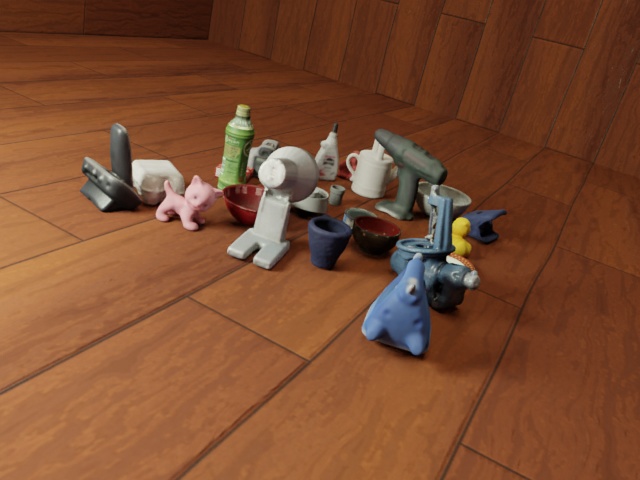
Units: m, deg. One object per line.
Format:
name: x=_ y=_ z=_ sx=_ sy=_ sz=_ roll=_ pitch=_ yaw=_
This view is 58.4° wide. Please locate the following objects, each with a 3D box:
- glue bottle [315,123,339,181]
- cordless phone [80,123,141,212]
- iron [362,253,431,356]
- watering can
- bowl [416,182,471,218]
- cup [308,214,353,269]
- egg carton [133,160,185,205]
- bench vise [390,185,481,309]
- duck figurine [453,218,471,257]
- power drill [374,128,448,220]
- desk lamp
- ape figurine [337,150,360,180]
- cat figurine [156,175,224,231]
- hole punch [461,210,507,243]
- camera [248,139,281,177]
glue bottle: x=0.027 y=-0.260 z=1.683 sx=0.078 sy=0.173 sz=0.037 roll=1 pitch=27 yaw=-26
cordless phone: x=-0.440 y=-0.167 z=1.214 sx=0.147 sy=0.185 sz=0.094 roll=30 pitch=29 yaw=32
iron: x=0.157 y=0.093 z=1.026 sx=0.118 sy=0.141 sz=0.258 roll=17 pitch=24 yaw=7
watering can: x=0.168 y=-0.226 z=1.659 sx=0.173 sy=0.194 sz=0.100 roll=2 pitch=27 yaw=-25
bowl: x=0.339 y=-0.102 z=1.628 sx=0.167 sy=0.075 sz=0.167 roll=12 pitch=24 yaw=-5
cup: x=0.011 y=0.004 z=1.196 sx=0.092 sy=0.095 sz=0.117 roll=8 pitch=25 yaw=-13
egg carton: x=-0.376 y=-0.136 z=1.323 sx=0.107 sy=0.069 sz=0.149 roll=-4 pitch=30 yaw=-34
bench vise: x=0.250 y=0.013 z=1.154 sx=0.206 sy=0.220 sz=0.122 roll=27 pitch=28 yaw=28
duck figurine: x=0.346 y=-0.012 z=1.422 sx=0.077 sy=0.086 sz=0.104 roll=12 pitch=24 yaw=-4
power drill: x=0.222 y=-0.171 z=1.551 sx=0.228 sy=0.208 sz=0.076 roll=26 pitch=27 yaw=26
desk lamp: x=-0.089 y=-0.079 z=1.178 sx=0.117 sy=0.213 sz=0.203 roll=18 pitch=24 yaw=9
ape figurine: x=0.100 y=-0.231 z=1.758 sx=0.076 sy=0.092 sz=0.077 roll=0 pitch=27 yaw=-27
cat figurine: x=-0.275 y=-0.089 z=1.216 sx=0.127 sy=0.118 sz=0.067 roll=16 pitch=24 yaw=6
hole punch: x=0.439 y=-0.053 z=1.555 sx=0.100 sy=0.091 sz=0.109 roll=29 pitch=28 yaw=30
camera: x=-0.126 y=-0.234 z=1.632 sx=0.143 sy=0.101 sz=0.137 roll=15 pitch=24 yaw=2
